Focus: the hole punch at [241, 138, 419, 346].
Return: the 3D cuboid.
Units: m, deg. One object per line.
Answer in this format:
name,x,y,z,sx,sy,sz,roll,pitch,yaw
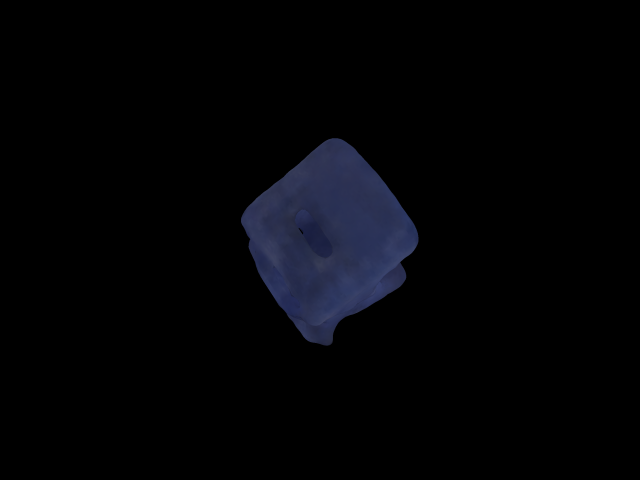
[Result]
hole punch,0.004,0.001,0.400,0.101,0.091,0.108,-30,67,-14
